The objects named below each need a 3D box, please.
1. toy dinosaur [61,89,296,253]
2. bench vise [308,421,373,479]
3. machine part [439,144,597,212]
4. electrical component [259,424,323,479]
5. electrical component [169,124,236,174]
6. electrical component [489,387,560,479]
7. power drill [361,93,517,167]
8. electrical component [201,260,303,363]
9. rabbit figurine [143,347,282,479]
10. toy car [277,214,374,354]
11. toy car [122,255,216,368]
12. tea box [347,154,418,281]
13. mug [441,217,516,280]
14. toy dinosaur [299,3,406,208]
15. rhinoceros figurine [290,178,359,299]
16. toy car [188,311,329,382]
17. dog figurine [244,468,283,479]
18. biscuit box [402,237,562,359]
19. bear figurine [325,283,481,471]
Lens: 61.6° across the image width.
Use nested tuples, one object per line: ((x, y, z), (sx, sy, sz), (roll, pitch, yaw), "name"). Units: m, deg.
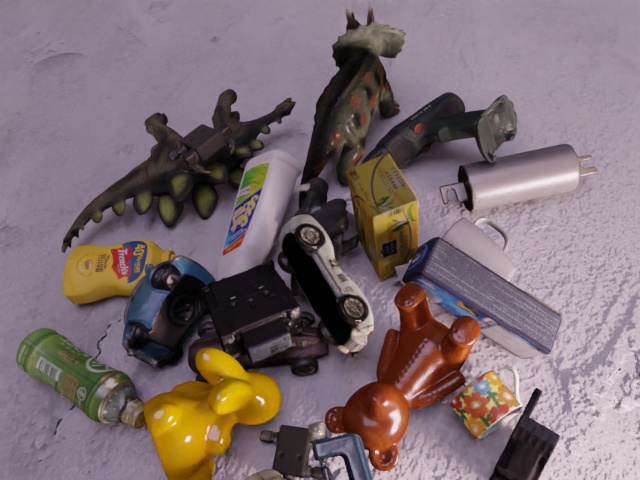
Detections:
((-0.247, -0.130, 0.952), (0.471, 0.105, 0.199), (-27, 59, -3), "toy dinosaur")
((0.048, 0.311, 0.574), (0.224, 0.128, 0.241), (-13, 64, -8), "bench vise")
((0.310, -0.098, 0.845), (0.243, 0.079, 0.079), (-11, 55, 3), "machine part")
((-0.035, 0.272, 0.686), (0.094, 0.021, 0.063), (5, 57, 12), "electrical component")
((-0.189, -0.151, 0.888), (0.078, 0.045, 0.102), (21, 59, 40), "electrical component")
((0.247, 0.238, 0.630), (0.048, 0.074, 0.119), (29, 62, 26), "electrical component")
((0.198, -0.166, 0.878), (0.232, 0.085, 0.207), (-42, 24, -26), "power drill")
((-0.089, 0.101, 0.732), (0.115, 0.058, 0.134), (-23, 46, -15), "electrical component")
((-0.132, 0.210, 0.685), (0.173, 0.162, 0.122), (-13, 40, -21), "rabbit figurine")
((0.006, 0.057, 0.720), (0.056, 0.073, 0.202), (-13, 62, -39), "toy car")
((-0.236, 0.101, 0.800), (0.103, 0.109, 0.161), (11, 68, 43), "toy car")
((0.094, -0.028, 0.778), (0.068, 0.169, 0.098), (-21, 57, -5), "tea box")
((0.233, 0.024, 0.780), (0.109, 0.080, 0.107), (-39, 69, -20), "mug")
((0.048, -0.233, 0.914), (0.131, 0.192, 0.405), (11, 58, 20), "toy dinosaur")
((-0.002, -0.002, 0.823), (0.112, 0.073, 0.190), (-2, 72, 25), "rhinoceros figurine")
((-0.090, 0.152, 0.761), (0.202, 0.053, 0.089), (-8, 52, 6), "toy car")
((-0.069, 0.377, 0.588), (0.172, 0.121, 0.191), (-38, 72, -12), "dog figurine")
((0.211, 0.076, 0.703), (0.203, 0.059, 0.063), (33, 65, -4), "biscuit box")
((0.097, 0.172, 0.671), (0.196, 0.131, 0.120), (-40, 54, -23), "bear figurine")
